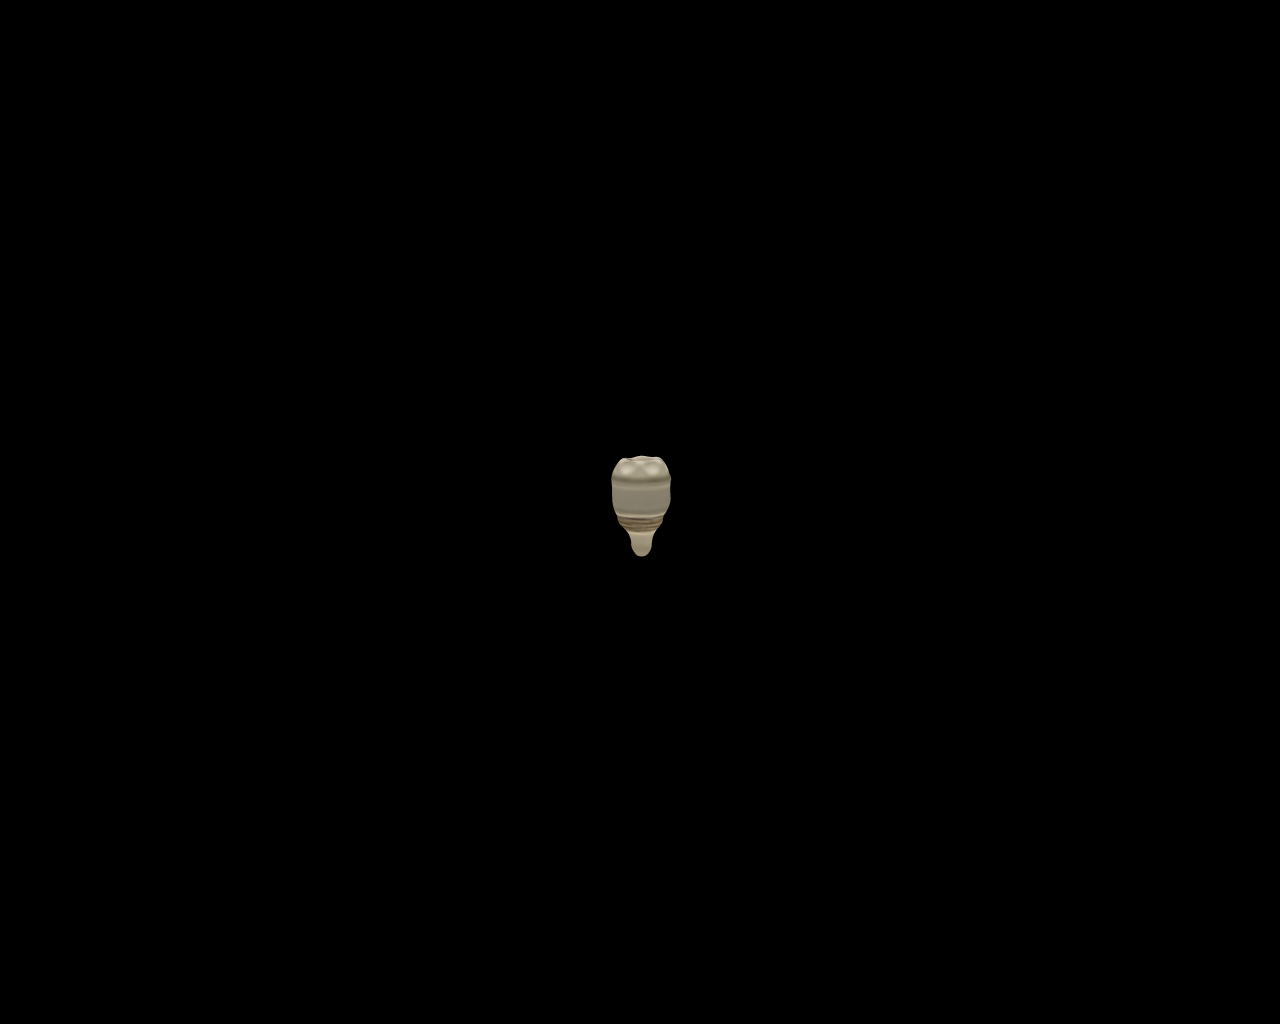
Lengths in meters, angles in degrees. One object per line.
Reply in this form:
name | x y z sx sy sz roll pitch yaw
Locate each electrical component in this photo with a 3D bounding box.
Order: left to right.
electrical component | 0.001 -0.003 0.650 0.035 0.061 0.035 0 12 0
